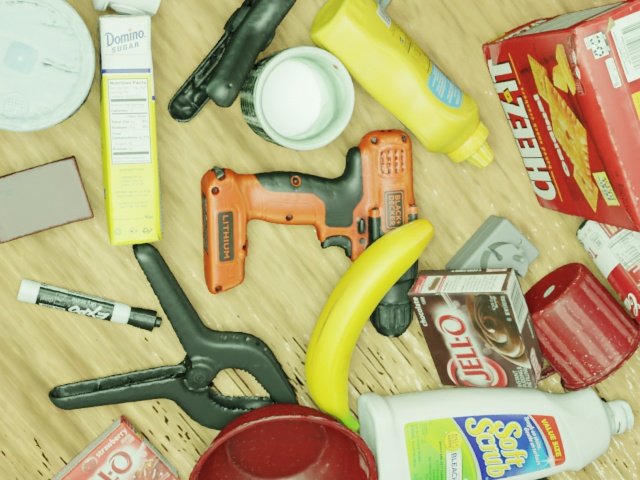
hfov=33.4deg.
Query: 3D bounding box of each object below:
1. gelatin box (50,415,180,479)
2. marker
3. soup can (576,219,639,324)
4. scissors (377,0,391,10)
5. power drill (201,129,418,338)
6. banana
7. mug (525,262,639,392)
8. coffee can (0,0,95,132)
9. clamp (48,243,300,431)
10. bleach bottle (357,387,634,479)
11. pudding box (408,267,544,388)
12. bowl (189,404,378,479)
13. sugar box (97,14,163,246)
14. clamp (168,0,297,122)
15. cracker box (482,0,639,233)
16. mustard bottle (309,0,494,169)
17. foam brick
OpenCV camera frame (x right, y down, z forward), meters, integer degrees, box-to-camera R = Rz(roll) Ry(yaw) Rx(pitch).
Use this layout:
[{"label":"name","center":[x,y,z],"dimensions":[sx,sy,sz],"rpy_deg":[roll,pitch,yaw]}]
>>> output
[{"label":"gelatin box","center":[-0.178,0.208,0.917],"dimensions":[0.089,0.030,0.073],"rpy_deg":[-42,102,-4]},{"label":"marker","center":[-0.193,0.056,0.902],"dimensions":[0.121,0.020,0.020],"rpy_deg":[15,93,-13]},{"label":"soup can","center":[0.280,0.017,0.933],"dimensions":[0.068,0.068,0.102],"rpy_deg":[-28,67,-7]},{"label":"scissors","center":[0.118,-0.274,0.928],"dimensions":[0.096,0.016,0.202],"rpy_deg":[18,93,-13]},{"label":"power drill","center":[-0.006,0.001,0.916],"dimensions":[0.187,0.057,0.184],"rpy_deg":[-5,100,-13]},{"label":"banana","center":[0.032,0.067,0.896],"dimensions":[0.069,0.037,0.198],"rpy_deg":[12,106,-34]},{"label":"mug","center":[0.219,0.081,0.960],"dimensions":[0.117,0.093,0.081],"rpy_deg":[-39,99,24]},{"label":"coffee can","center":[-0.223,-0.135,0.811],"dimensions":[0.102,0.140,0.103],"rpy_deg":[-1,97,-11]},{"label":"clamp","center":[-0.114,0.115,0.909],"dimensions":[0.209,0.036,0.165],"rpy_deg":[33,105,-21]},{"label":"bleach bottle","center":[0.164,0.171,0.967],"dimensions":[0.250,0.068,0.102],"rpy_deg":[-8,99,-13]},{"label":"pudding box","center":[0.136,0.077,0.922],"dimensions":[0.090,0.039,0.113],"rpy_deg":[-3,124,29]},{"label":"bowl","center":[-0.034,0.193,0.915],"dimensions":[0.162,0.055,0.162],"rpy_deg":[-4,124,-7]},{"label":"sugar box","center":[-0.154,-0.088,0.856],"dimensions":[0.048,0.093,0.176],"rpy_deg":[-6,97,-12]},{"label":"clamp","center":[-0.065,-0.165,0.874],"dimensions":[0.039,0.120,0.171],"rpy_deg":[42,65,-24]},{"label":"cracker box","center":[0.217,-0.100,0.867],"dimensions":[0.072,0.214,0.164],"rpy_deg":[-23,100,-7]},{"label":"mustard bottle","center":[0.077,-0.129,0.896],"dimensions":[0.191,0.096,0.058],"rpy_deg":[42,112,-16]},{"label":"foam brick","center":[-0.229,-0.034,0.868],"dimensions":[0.078,0.051,0.053],"rpy_deg":[-16,98,-10]}]
